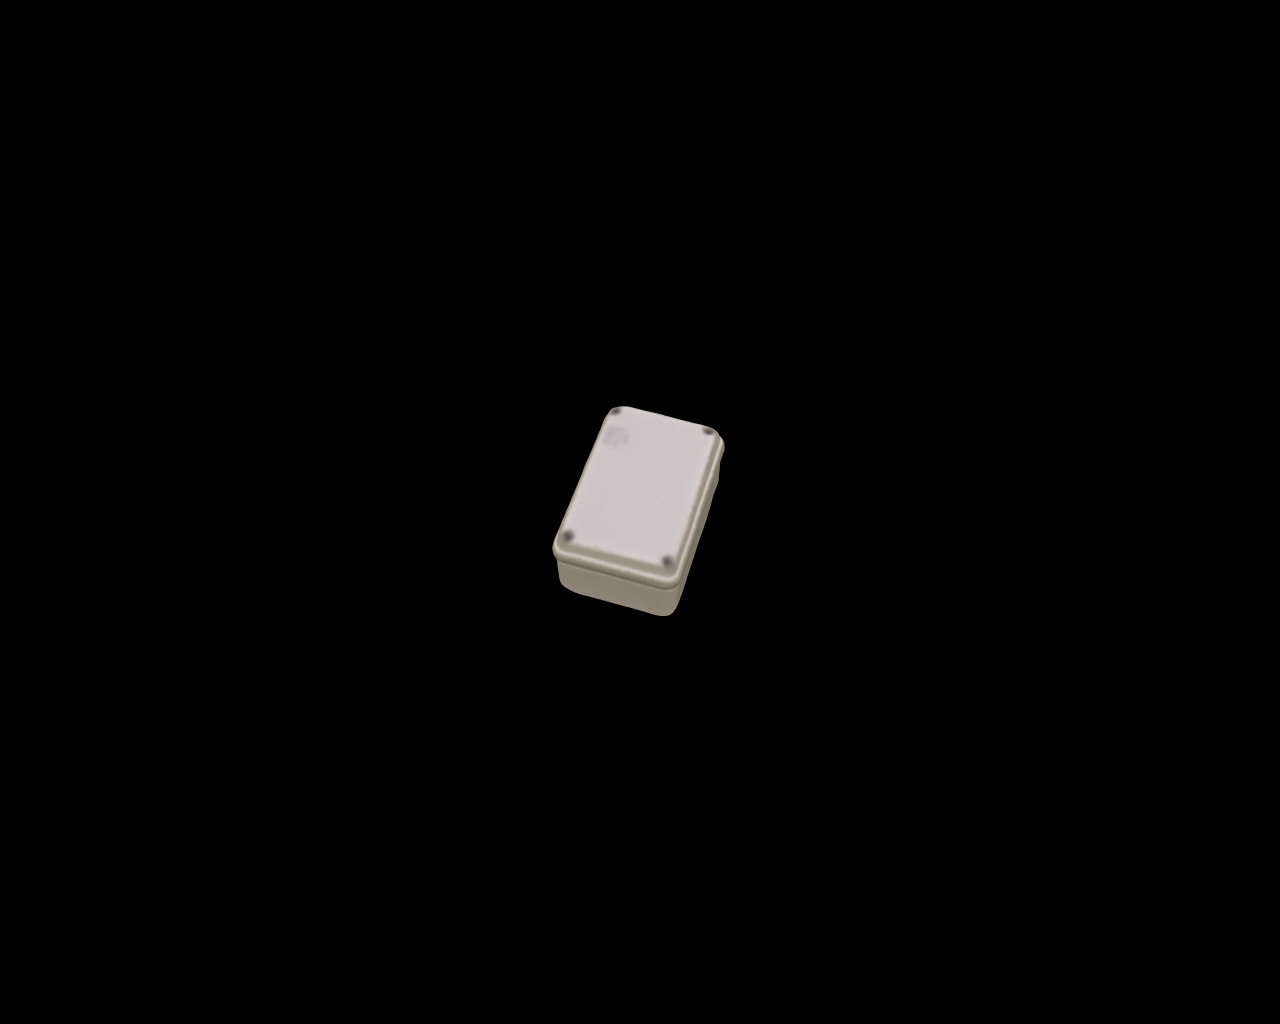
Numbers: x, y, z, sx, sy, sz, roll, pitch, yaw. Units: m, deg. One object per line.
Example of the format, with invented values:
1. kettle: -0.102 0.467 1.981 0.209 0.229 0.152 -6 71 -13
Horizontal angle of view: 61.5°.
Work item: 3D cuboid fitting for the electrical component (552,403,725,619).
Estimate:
1. electrical component: 0.001 -0.003 0.650 0.078 0.113 0.057 15 -32 9
